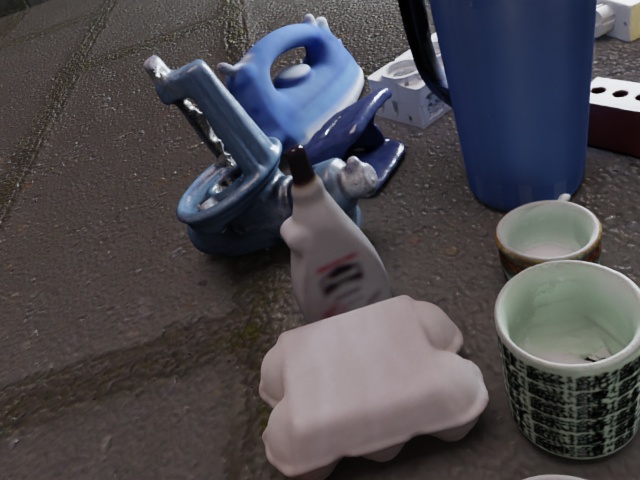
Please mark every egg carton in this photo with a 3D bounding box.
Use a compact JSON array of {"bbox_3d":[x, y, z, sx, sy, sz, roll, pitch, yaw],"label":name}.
[{"bbox_3d":[0.032,0.101,0.395,0.150,0.069,0.107,-19,38,2],"label":"egg carton"}]

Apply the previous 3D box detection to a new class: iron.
[{"bbox_3d":[-0.032,-0.220,0.756,0.118,0.142,0.259,14,49,36],"label":"iron"}]

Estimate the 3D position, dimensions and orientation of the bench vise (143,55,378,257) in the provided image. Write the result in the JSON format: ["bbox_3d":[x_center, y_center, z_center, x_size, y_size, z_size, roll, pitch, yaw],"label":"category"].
[{"bbox_3d":[-0.056,-0.078,0.529,0.207,0.220,0.121,-12,38,10],"label":"bench vise"}]

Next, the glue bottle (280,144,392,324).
[{"bbox_3d":[0.004,0.002,0.443,0.078,0.173,0.037,-28,38,-10],"label":"glue bottle"}]

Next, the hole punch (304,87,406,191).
[{"bbox_3d":[0.029,-0.111,0.637,0.100,0.091,0.109,7,45,31],"label":"hole punch"}]
